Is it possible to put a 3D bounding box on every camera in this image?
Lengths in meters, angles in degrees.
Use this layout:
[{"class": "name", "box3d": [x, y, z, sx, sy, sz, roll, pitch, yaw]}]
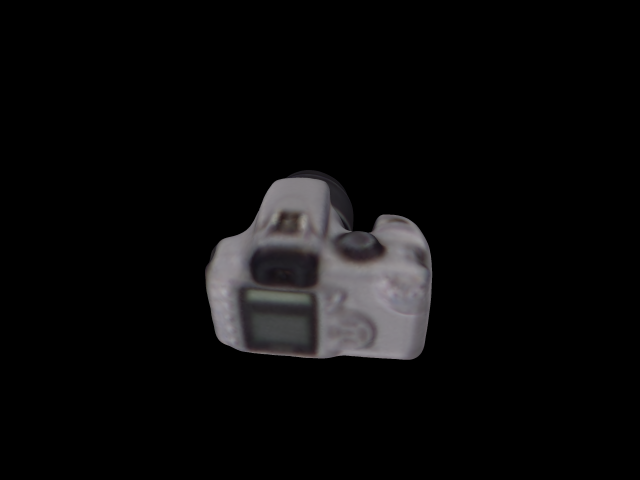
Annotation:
[{"class": "camera", "box3d": [0.004, 0.001, 0.400, 0.143, 0.101, 0.137, 3, 37, 4]}]
